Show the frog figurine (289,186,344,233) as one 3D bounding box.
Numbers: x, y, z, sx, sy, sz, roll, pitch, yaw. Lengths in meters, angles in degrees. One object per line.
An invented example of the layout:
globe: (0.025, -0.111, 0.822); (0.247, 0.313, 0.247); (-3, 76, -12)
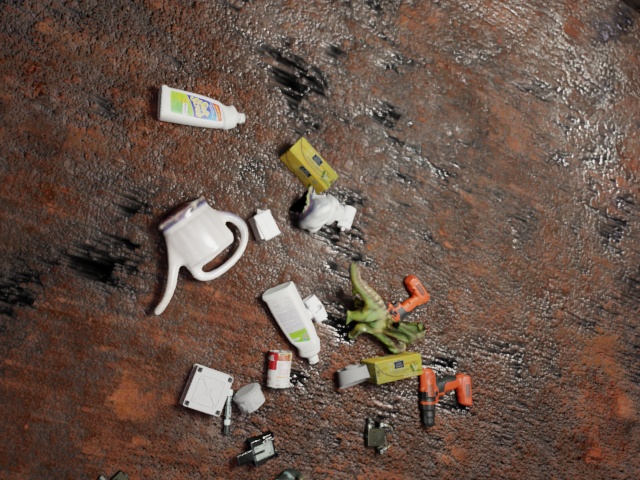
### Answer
frog figurine: (0.005, -0.080, 1.598); (0.158, 0.125, 0.136); (26, 105, -28)

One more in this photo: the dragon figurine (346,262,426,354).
dragon figurine: (0.199, 0.225, 1.534); (0.243, 0.400, 0.125); (15, 54, 17)

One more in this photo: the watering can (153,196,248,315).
watering can: (-0.360, 0.024, 1.413); (0.352, 0.103, 0.223); (-40, 97, -25)
